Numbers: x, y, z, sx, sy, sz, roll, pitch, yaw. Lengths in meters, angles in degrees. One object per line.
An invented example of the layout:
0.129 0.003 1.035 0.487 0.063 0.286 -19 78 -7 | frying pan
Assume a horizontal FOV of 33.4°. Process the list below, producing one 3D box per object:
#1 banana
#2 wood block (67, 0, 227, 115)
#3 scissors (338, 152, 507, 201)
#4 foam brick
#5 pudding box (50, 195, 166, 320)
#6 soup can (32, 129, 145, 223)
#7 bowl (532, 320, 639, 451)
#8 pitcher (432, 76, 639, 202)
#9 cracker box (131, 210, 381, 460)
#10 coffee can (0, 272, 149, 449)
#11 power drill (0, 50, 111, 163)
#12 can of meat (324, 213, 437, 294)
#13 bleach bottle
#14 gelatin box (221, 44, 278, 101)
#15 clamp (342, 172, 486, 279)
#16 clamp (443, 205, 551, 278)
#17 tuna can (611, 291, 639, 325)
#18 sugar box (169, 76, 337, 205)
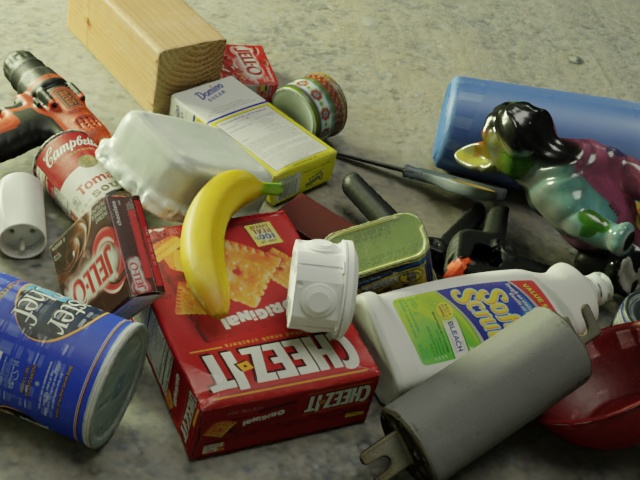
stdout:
-0.086 -0.009 0.930 0.069 0.037 0.197 16 40 4 | banana
-0.207 -0.241 1.250 0.090 0.091 0.206 -19 50 -34 | wood block
0.111 -0.070 1.175 0.201 0.016 0.096 13 9 -3 | scissors
-0.007 0.001 1.049 0.078 0.051 0.052 32 43 21 | foam brick
-0.180 0.025 0.896 0.039 0.114 0.090 -4 69 -38 | pudding box
-0.224 -0.051 1.033 0.068 0.069 0.102 -21 51 -36 | soup can
0.258 0.134 0.930 0.162 0.055 0.162 -26 14 7 | bowl
0.257 -0.116 1.220 0.243 0.149 0.145 12 80 2 | pitcher
-0.068 0.072 0.928 0.164 0.072 0.214 -8 45 -25 | cracker box
-0.219 0.090 0.835 0.140 0.103 0.102 20 39 7 | coffee can
-0.334 -0.128 1.099 0.187 0.057 0.185 -22 51 -36 | power drill
0.054 0.025 0.983 0.102 0.084 0.057 -17 59 0 | can of meat
0.155 0.068 0.972 0.250 0.068 0.102 -15 70 -22 | bleach bottle
-0.096 -0.203 1.286 0.073 0.030 0.089 -1 42 -19 | gelatin box
0.117 0.014 1.084 0.164 0.036 0.210 6 42 -20 | clamp
0.174 0.011 1.070 0.171 0.039 0.120 0 40 -46 | clamp
0.336 0.089 1.062 0.086 0.034 0.086 9 39 -7 | tuna can
-0.076 -0.112 1.171 0.093 0.048 0.176 -25 49 -38 | sugar box
